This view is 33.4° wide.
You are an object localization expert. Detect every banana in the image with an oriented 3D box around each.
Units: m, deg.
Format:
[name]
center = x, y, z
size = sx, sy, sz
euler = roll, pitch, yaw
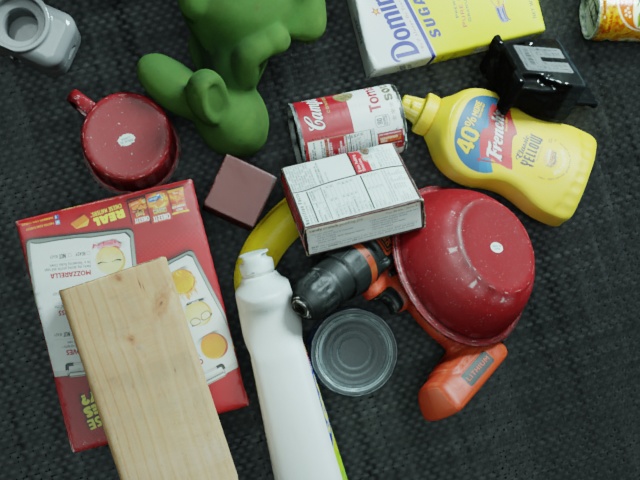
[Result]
[banana]
center = -0.022, -0.007, 1.019
size = 0.069, 0.037, 0.198
euler = 42, 85, -21

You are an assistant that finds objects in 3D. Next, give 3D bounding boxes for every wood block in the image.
[wood block]
center = -0.141, 0.125, 0.900
size = 0.090, 0.091, 0.206
euler = -18, 91, -6

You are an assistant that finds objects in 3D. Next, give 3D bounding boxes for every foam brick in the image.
[foam brick]
center = -0.076, -0.043, 0.993
size = 0.051, 0.078, 0.053
euler = 26, 85, -6

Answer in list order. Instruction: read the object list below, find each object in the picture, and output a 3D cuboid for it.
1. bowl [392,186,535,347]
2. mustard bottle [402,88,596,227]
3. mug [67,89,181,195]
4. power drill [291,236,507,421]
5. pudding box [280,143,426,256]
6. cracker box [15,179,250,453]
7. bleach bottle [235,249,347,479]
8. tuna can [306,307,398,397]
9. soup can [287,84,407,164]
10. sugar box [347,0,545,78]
[bowl]
center = 0.145, 0.014, 0.983
size = 0.161, 0.055, 0.162
euler = 16, 60, -30
[mustard bottle]
center = 0.165, -0.093, 1.029
size = 0.191, 0.058, 0.096
euler = 24, 74, -3
[mug]
center = -0.184, -0.098, 0.982
size = 0.117, 0.081, 0.093
euler = 43, 84, -2
[power drill]
center = 0.077, 0.070, 0.980
size = 0.184, 0.057, 0.187
euler = -39, 97, -38
[pudding box]
center = 0.028, -0.038, 0.962
size = 0.113, 0.039, 0.090
euler = -15, 45, -6
[cracker box]
center = -0.170, 0.067, 0.981
size = 0.164, 0.072, 0.214
euler = -14, 89, -6
[bleach bottle]
center = -0.030, 0.133, 0.959
size = 0.068, 0.102, 0.251
euler = -14, 98, -2
[tuna can]
center = 0.030, 0.106, 1.017
size = 0.086, 0.034, 0.086
euler = 0, 87, -6
[soup can]
center = 0.025, -0.106, 1.011
size = 0.102, 0.068, 0.068
euler = -12, 88, -6
[sugar box]
center = 0.121, -0.224, 1.039
size = 0.176, 0.048, 0.093
euler = -15, 89, -8
